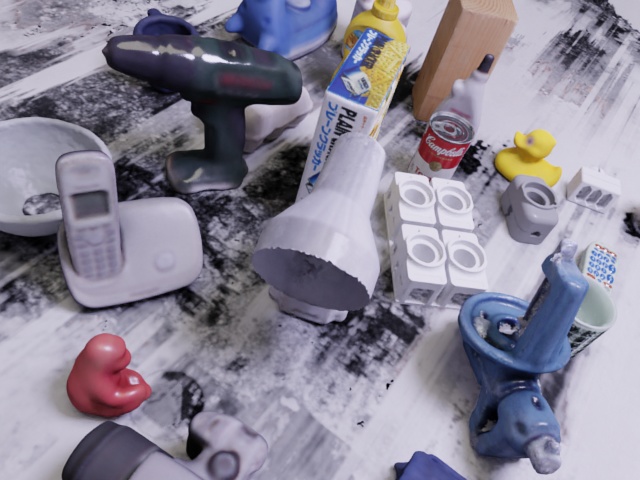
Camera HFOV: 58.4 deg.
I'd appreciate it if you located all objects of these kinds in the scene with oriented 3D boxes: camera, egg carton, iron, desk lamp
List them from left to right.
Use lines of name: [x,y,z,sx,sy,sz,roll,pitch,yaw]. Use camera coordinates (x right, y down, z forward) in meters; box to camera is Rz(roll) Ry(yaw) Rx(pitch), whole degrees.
camera: [-0.134,0.199,0.486,0.136,0.101,0.143,31,50,10]
egg carton: [-0.088,-0.196,0.845,0.107,0.069,0.151,38,51,15]
iron: [-0.038,-0.415,0.992,0.118,0.141,0.259,39,52,16]
desk lamp: [0.006,0.002,0.615,0.118,0.213,0.203,20,49,1]

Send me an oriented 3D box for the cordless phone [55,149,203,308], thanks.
cordless phone: [-0.195,-0.019,0.591,0.148,0.185,0.094,-15,57,-26]

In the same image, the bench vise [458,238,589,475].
bench vise: [0.225,0.115,0.583,0.122,0.220,0.207,-8,54,-22]

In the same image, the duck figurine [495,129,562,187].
duck figurine: [0.343,-0.134,0.912,0.104,0.086,0.078,29,50,8]

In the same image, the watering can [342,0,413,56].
watering can: [0.103,-0.400,0.987,0.172,0.194,0.101,42,53,18]

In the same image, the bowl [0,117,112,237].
bowl: [-0.325,-0.061,0.660,0.167,0.075,0.167,8,50,-10]

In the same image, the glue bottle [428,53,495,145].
glue bottle: [0.224,-0.212,0.883,0.078,0.173,0.037,22,49,2]

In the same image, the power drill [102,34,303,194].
power drill: [-0.140,-0.156,0.704,0.230,0.208,0.075,-10,55,-23]

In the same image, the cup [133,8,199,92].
cup: [-0.233,-0.278,0.852,0.092,0.095,0.117,-16,58,-27]

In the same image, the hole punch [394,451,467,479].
hole punch: [0.108,0.252,0.522,0.108,0.091,0.101,37,51,14]

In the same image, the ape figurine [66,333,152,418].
ape figurine: [-0.199,0.121,0.537,0.076,0.092,0.077,-9,55,-23]
